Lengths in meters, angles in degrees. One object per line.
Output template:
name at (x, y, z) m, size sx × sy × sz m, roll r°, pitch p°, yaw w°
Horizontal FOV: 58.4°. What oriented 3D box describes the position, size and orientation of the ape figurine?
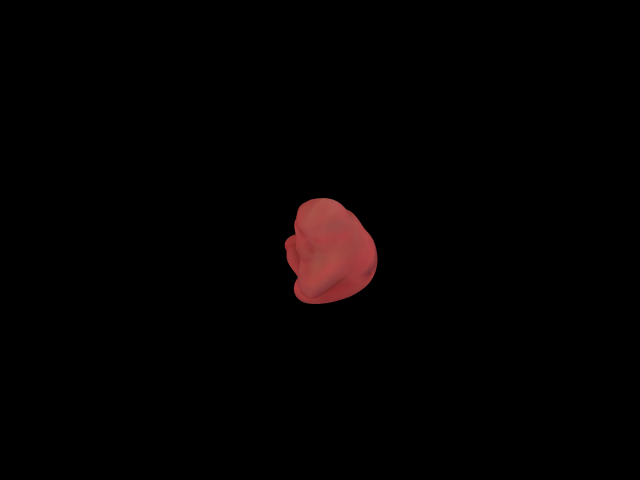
ape figurine at (0.004, 0.001, 0.400) m, size 0.076 × 0.092 × 0.078 m, roll 18°, pitch 62°, yaw 10°
